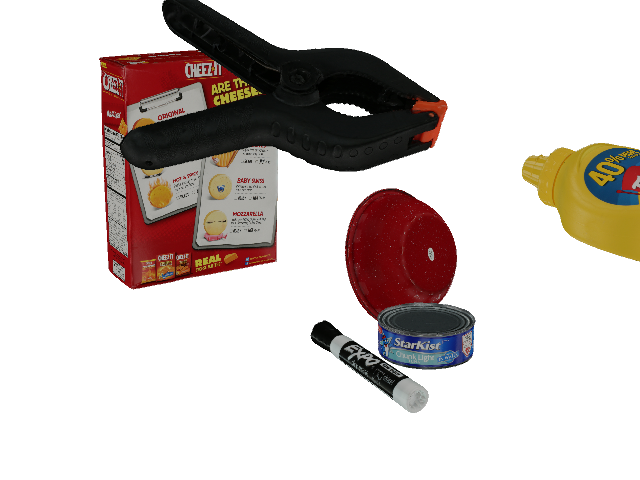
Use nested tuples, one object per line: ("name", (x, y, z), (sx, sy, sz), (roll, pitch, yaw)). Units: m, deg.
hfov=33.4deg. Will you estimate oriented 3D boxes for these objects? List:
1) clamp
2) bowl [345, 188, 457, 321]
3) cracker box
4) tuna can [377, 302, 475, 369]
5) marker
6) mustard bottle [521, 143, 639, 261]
("clamp", (-0.022, -0.069, 0.572), (0.171, 0.120, 0.039), (15, -30, 6))
("bowl", (0.104, 0.018, 1.207), (0.161, 0.162, 0.055), (0, -6, -42))
("cracker box", (-0.125, -0.074, 1.034), (0.163, 0.214, 0.072), (-11, 22, -32))
("tuna can", (0.093, 0.083, 0.940), (0.086, 0.034, 0.086), (0, 15, 0))
("marker", (0.030, 0.085, 0.739), (0.020, 0.020, 0.121), (0, 18, -35))
("mustard bottle", (0.215, -0.021, 0.688), (0.192, 0.058, 0.096), (23, 41, 39))
